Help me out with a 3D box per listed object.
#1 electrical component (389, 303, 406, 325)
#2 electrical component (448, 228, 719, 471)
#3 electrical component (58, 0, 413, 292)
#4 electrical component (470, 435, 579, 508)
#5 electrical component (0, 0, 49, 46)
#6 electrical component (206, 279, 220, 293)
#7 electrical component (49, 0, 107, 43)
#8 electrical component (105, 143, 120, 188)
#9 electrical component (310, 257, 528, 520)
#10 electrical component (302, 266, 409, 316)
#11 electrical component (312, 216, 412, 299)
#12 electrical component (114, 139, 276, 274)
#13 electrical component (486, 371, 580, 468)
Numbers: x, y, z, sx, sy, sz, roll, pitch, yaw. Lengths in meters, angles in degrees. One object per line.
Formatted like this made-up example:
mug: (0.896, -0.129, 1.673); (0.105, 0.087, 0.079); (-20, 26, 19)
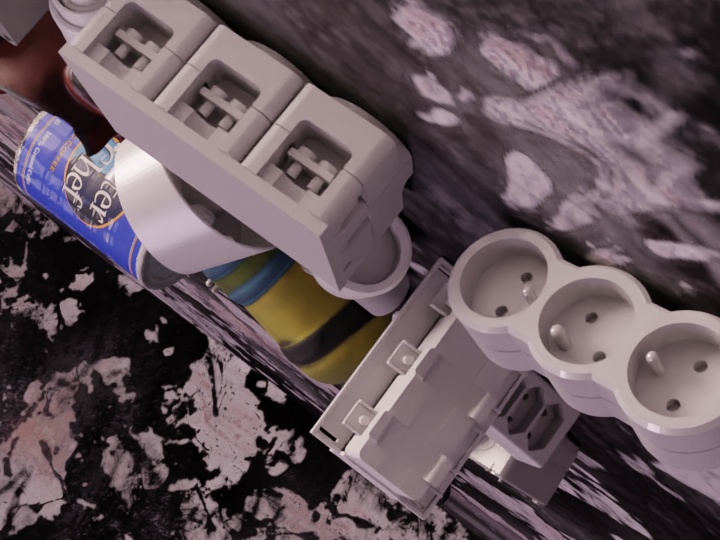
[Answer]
electrical component: (0.062, 0.044, 0.661); (0.081, 0.042, 0.064); (37, 173, 7)
electrical component: (0.105, 0.038, 0.456); (0.138, 0.052, 0.073); (30, 167, 39)
electrical component: (-0.054, -0.067, 0.510); (0.150, 0.061, 0.089); (35, 169, 14)
electrical component: (0.118, 0.129, 0.802); (0.062, 0.061, 0.096); (29, 174, 41)
electrical component: (-0.194, -0.174, 0.533); (0.078, 0.057, 0.113); (36, 169, 9)
electrical component: (-0.090, -0.015, 0.817); (0.047, 0.075, 0.083); (35, 169, 14)
electrical component: (-0.134, -0.135, 0.535); (0.043, 0.043, 0.062); (36, 169, 11)
electrical component: (-0.160, -0.085, 0.784); (0.043, 0.062, 0.043); (36, 169, 8)
electrical component: (0.043, 0.063, 0.582); (0.079, 0.121, 0.063); (39, 167, -6)
electrical component: (0.000, 0.000, 0.680); (0.065, 0.044, 0.044); (39, 171, -33)
electrical component: (-0.037, -0.037, 0.609); (0.138, 0.052, 0.074); (40, 169, -7)
electrical component: (-0.095, -0.047, 0.635); (0.099, 0.064, 0.099); (50, -153, -38)
electrical component: (0.096, 0.090, 0.725); (0.066, 0.047, 0.077); (40, 170, -12)
